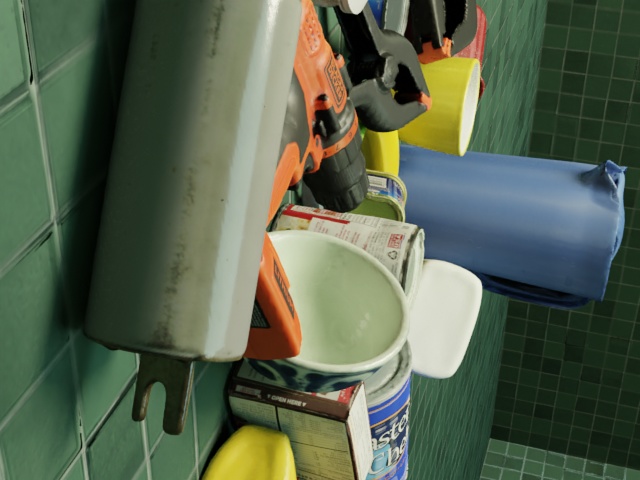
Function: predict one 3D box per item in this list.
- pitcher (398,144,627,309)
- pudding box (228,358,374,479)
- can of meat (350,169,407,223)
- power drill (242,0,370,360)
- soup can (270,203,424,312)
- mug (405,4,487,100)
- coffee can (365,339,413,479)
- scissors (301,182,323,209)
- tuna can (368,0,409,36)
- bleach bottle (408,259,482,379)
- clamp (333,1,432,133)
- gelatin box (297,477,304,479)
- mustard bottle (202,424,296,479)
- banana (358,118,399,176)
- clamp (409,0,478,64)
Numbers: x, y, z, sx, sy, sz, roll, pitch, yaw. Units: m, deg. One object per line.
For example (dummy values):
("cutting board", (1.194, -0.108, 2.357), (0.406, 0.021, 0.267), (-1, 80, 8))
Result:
("pitcher", (0.176, -0.017, 1.066), (0.145, 0.243, 0.149), (7, 93, -76))
("pudding box", (-0.012, 0.130, 0.749), (0.113, 0.090, 0.039), (80, 25, -52))
("can of meat", (0.036, 0.001, 0.858), (0.084, 0.057, 0.102), (-75, 174, -75))
("power drill", (-0.022, -0.027, 0.625), (0.184, 0.057, 0.187), (64, 32, -48))
("soup can", (0.019, 0.015, 0.767), (0.068, 0.102, 0.068), (10, 90, -76))
("mug", (0.116, -0.191, 1.036), (0.117, 0.093, 0.081), (61, 36, -61))
("coffee can", (0.022, 0.140, 0.859), (0.102, 0.103, 0.140), (-65, 159, -46))
("scissors", (-0.005, 0.001, 0.832), (0.096, 0.016, 0.202), (-10, 108, -78))
("tuna can", (0.048, -0.191, 0.876), (0.086, 0.034, 0.086), (10, 90, -76))
("bleach bottle", (0.082, 0.070, 1.022), (0.251, 0.068, 0.102), (166, -55, -82))
("clamp", (0.037, -0.138, 0.803), (0.171, 0.039, 0.120), (4, 99, -60))
("gelatin box", (-0.012, 0.196, 0.828), (0.030, 0.073, 0.089), (-66, 159, -45))
("mustard bottle", (-0.042, 0.218, 0.757), (0.191, 0.058, 0.096), (83, 22, -50))
("banana", (0.044, -0.084, 0.931), (0.197, 0.037, 0.069), (58, 49, -69))
("clamp", (0.122, -0.236, 0.969), (0.164, 0.036, 0.210), (37, 51, -43))
